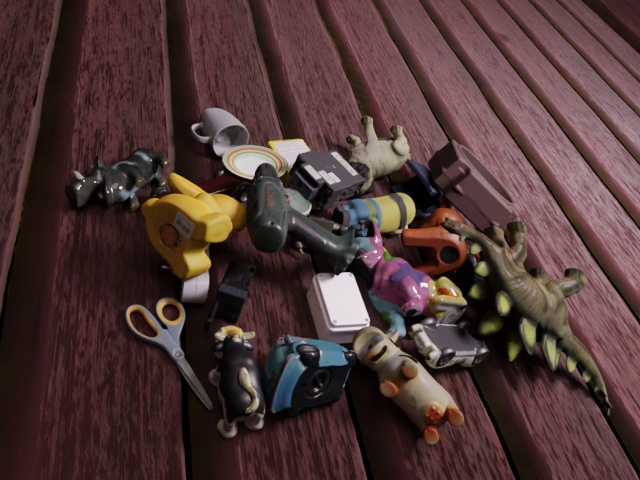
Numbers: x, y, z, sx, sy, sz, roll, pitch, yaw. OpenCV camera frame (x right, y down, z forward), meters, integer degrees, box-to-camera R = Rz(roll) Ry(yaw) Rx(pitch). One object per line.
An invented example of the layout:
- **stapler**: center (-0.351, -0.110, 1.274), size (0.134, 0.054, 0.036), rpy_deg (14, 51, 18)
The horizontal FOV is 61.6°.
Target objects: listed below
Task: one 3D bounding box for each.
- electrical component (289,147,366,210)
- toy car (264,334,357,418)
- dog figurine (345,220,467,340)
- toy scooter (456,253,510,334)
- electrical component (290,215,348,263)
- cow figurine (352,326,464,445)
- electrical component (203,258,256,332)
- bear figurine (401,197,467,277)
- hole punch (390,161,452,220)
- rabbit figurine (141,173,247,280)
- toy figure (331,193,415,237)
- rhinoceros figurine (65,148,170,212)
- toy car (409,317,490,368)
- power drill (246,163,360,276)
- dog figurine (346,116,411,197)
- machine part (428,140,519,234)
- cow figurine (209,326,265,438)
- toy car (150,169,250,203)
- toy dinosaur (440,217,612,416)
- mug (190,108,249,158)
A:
- **electrical component**: center (0.007, -0.124, 1.073), size (0.134, 0.058, 0.115), rpy_deg (-21, 60, -43)
- **toy car**: center (-0.026, 0.186, 0.799), size (0.161, 0.109, 0.103), rpy_deg (3, 22, -47)
- **dog figurine**: center (0.143, 0.066, 0.988), size (0.191, 0.108, 0.219), rpy_deg (-3, 48, -26)
- **toy scooter**: center (0.359, 0.102, 1.070), size (0.135, 0.075, 0.184), rpy_deg (-2, 53, -26)
- **electrical component**: center (-0.003, -0.004, 1.016), size (0.102, 0.078, 0.045), rpy_deg (19, 9, -14)
- **cow figurine**: center (0.129, 0.212, 0.844), size (0.195, 0.085, 0.127), rpy_deg (45, 4, 3)
- **electrical component**: center (-0.143, 0.095, 0.852), size (0.048, 0.074, 0.119), rpy_deg (18, 40, -7)
- **bear figurine**: center (0.232, -0.008, 1.097), size (0.132, 0.120, 0.196), rpy_deg (-11, 23, 9)
- **hole punch**: center (0.241, -0.114, 1.216), size (0.116, 0.092, 0.142), rpy_deg (-6, 48, -33)
- **rabbit figurine**: center (-0.194, -0.030, 0.866), size (0.163, 0.121, 0.173), rpy_deg (32, 28, 21)
- **toy figure**: center (0.113, -0.050, 1.093), size (0.180, 0.089, 0.082), rpy_deg (-3, 57, -29)
- **rhinoceros figurine**: center (-0.356, -0.111, 0.955), size (0.112, 0.073, 0.190), rpy_deg (37, 45, 11)
- **toy car**: center (0.222, 0.178, 0.916), size (0.201, 0.056, 0.074), rpy_deg (11, 39, -45)
- **power drill**: center (-0.031, -0.039, 0.929), size (0.207, 0.086, 0.232), rpy_deg (34, 27, -16)
- **dog figurine**: center (0.128, -0.159, 1.214), size (0.172, 0.121, 0.190), rpy_deg (13, 59, -8)
- **machine part**: center (0.342, -0.119, 1.201), size (0.201, 0.087, 0.201), rpy_deg (39, 26, -13)
- **cow figurine**: center (-0.120, 0.182, 0.764), size (0.068, 0.098, 0.167), rpy_deg (-4, 51, -19)
- **toy car**: center (-0.217, -0.081, 1.002), size (0.089, 0.053, 0.202), rpy_deg (30, 38, 34)
- **toy dinosaur**: center (0.387, 0.126, 0.970), size (0.471, 0.105, 0.198), rpy_deg (39, 67, -8)
- **mug**: center (-0.220, -0.229, 1.131), size (0.109, 0.080, 0.107), rpy_deg (-16, 46, -27)
